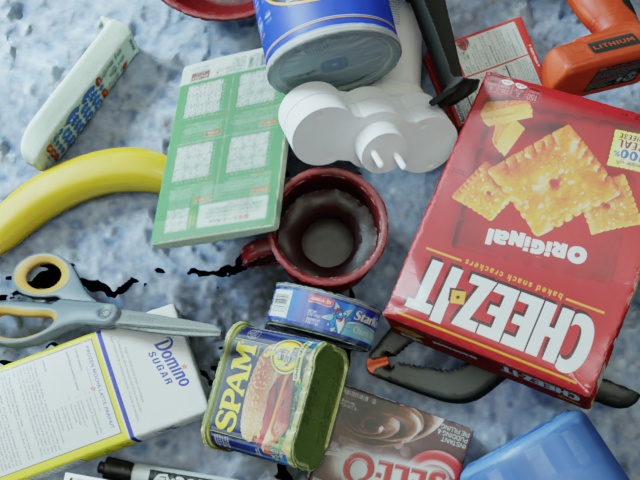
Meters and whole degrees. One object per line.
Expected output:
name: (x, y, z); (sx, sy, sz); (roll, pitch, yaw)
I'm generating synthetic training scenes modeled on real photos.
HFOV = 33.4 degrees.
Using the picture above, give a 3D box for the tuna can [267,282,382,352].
tuna can: (0.003, 0.061, 0.831); (0.086, 0.086, 0.034); (15, 81, 4)

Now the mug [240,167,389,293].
mug: (-0.006, 0.001, 0.845); (0.117, 0.081, 0.093); (-18, 78, -3)

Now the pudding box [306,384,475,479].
pudding box: (0.053, 0.172, 0.831); (0.113, 0.039, 0.090); (19, 80, 5)

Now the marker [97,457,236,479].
marker: (-0.115, 0.189, 0.840); (0.121, 0.020, 0.020); (10, 79, 3)

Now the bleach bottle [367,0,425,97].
bleach bottle: (0.045, -0.226, 0.903); (0.102, 0.068, 0.251); (5, 76, 2)

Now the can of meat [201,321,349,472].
can of meat: (-0.033, 0.120, 0.817); (0.084, 0.057, 0.102); (8, 77, 33)

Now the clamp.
clamp: (0.142, 0.083, 0.849); (0.210, 0.036, 0.164); (-22, 78, -2)

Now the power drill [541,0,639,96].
power drill: (0.186, -0.208, 0.874); (0.184, 0.057, 0.188); (-14, 70, -14)

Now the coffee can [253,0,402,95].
coffee can: (-0.002, -0.194, 0.811); (0.103, 0.103, 0.140); (-11, 73, -2)

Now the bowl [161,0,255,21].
bowl: (-0.079, -0.253, 0.912); (0.162, 0.055, 0.162); (0, 78, 1)

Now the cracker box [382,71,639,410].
cracker box: (0.164, -0.005, 0.803); (0.164, 0.072, 0.213); (21, 79, 19)

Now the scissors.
scissors: (-0.171, 0.045, 0.843); (0.202, 0.016, 0.096); (-6, 53, 10)

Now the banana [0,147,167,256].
banana: (-0.193, -0.036, 0.878); (0.197, 0.037, 0.069); (-13, 76, -2)

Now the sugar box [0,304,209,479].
sugar box: (-0.181, 0.124, 0.842); (0.176, 0.048, 0.093); (-19, 77, -6)

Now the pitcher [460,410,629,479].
pitcher: (0.197, 0.253, 0.763); (0.145, 0.149, 0.243); (-29, 76, -1)

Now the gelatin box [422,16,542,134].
gelatin box: (0.140, -0.137, 0.899); (0.089, 0.030, 0.073); (-21, 80, -4)
